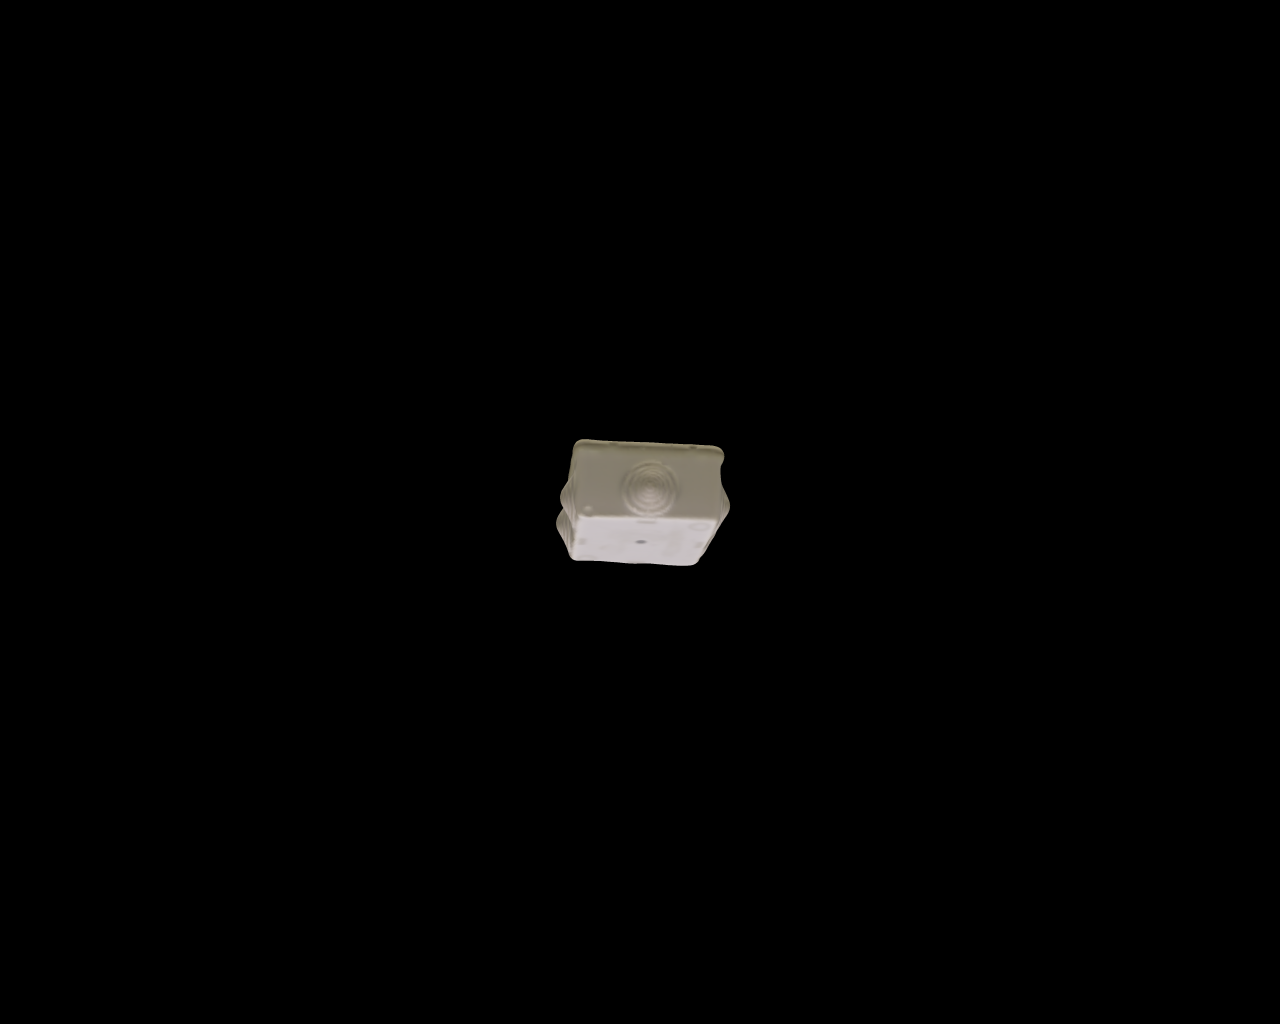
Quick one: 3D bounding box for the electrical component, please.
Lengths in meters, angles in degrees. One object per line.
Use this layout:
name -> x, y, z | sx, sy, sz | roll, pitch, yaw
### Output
electrical component -> 0.001, -0.003, 0.650 | 0.100, 0.048, 0.099 | 3, -22, -7
